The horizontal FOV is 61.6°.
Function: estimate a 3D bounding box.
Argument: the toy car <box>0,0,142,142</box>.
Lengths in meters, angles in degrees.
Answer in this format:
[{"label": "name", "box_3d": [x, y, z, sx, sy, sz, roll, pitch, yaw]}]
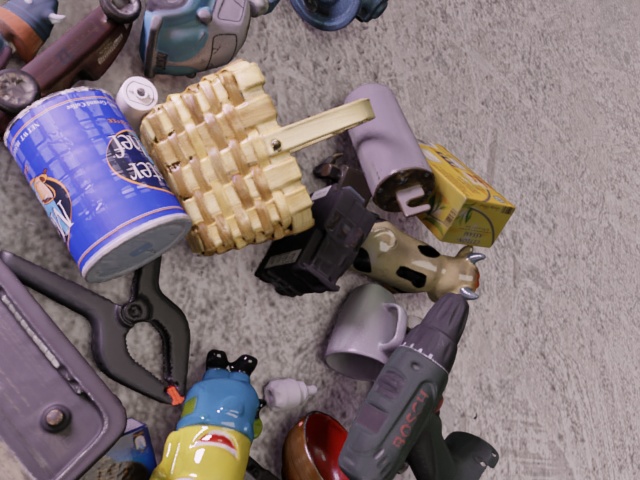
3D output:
[{"label": "toy car", "box_3d": [-0.237, -0.167, 0.509, 0.053, 0.089, 0.202, 43, 60, -17]}]

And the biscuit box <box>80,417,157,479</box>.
[{"label": "biscuit box", "box_3d": [-0.242, 0.219, 0.450, 0.202, 0.059, 0.062, -15, 90, -35]}]

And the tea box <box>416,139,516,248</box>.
[{"label": "tea box", "box_3d": [0.161, -0.067, 0.713, 0.098, 0.068, 0.170, 7, 33, -32]}]

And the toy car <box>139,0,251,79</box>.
[{"label": "toy car", "box_3d": [-0.128, -0.240, 0.579, 0.103, 0.109, 0.161, 21, 62, -16]}]

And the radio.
[{"label": "radio", "box_3d": [-0.264, 0.105, 0.410, 0.229, 0.073, 0.131, 49, 54, 4]}]

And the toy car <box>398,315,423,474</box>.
[{"label": "toy car", "box_3d": [0.107, 0.197, 0.694, 0.073, 0.056, 0.201, 32, 66, -32]}]

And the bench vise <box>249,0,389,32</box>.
[{"label": "bench vise", "box_3d": [-0.026, -0.347, 0.670, 0.223, 0.129, 0.240, 52, 54, -12]}]

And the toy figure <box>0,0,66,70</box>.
[{"label": "toy figure", "box_3d": [-0.301, -0.179, 0.488, 0.064, 0.058, 0.154, 52, 53, -22]}]

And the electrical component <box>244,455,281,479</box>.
[{"label": "electrical component", "box_3d": [-0.078, 0.273, 0.560, 0.075, 0.048, 0.119, -46, 105, -30]}]

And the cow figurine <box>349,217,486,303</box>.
[{"label": "cow figurine", "box_3d": [0.122, 0.031, 0.691, 0.195, 0.127, 0.085, 26, 71, -25]}]

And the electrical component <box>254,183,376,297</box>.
[{"label": "electrical component", "box_3d": [-0.001, -0.002, 0.621, 0.058, 0.115, 0.134, 41, 63, -23]}]

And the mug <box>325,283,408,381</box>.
[{"label": "mug", "box_3d": [0.062, 0.104, 0.655, 0.081, 0.109, 0.107, 29, 53, -20]}]

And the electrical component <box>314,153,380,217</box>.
[{"label": "electrical component", "box_3d": [0.040, -0.069, 0.707, 0.102, 0.045, 0.078, 11, 103, -29]}]

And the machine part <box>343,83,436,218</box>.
[{"label": "machine part", "box_3d": [0.082, -0.119, 0.678, 0.079, 0.079, 0.243, 14, 44, -31]}]

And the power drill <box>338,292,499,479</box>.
[{"label": "power drill", "box_3d": [0.133, 0.202, 0.609, 0.232, 0.086, 0.207, -48, 129, -22]}]

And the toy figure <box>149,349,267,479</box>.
[{"label": "toy figure", "box_3d": [-0.099, 0.196, 0.501, 0.180, 0.082, 0.089, -84, 170, -45]}]
